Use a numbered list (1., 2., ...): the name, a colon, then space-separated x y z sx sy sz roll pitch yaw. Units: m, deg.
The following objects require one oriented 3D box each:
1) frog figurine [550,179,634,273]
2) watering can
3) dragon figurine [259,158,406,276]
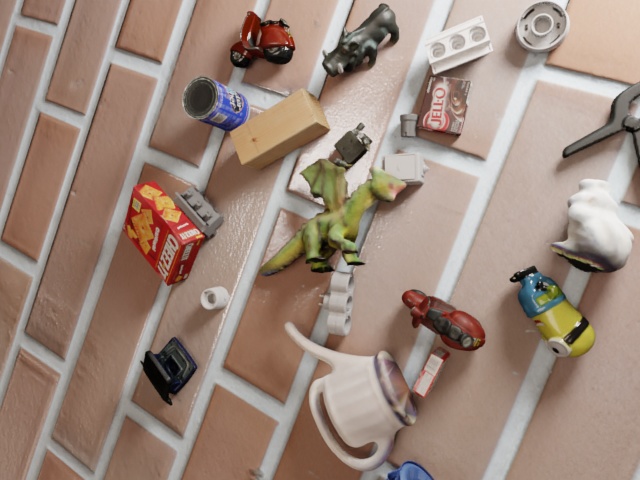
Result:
1. frog figurine: 0.500 -0.026 0.919 0.137 0.123 0.160 26 89 -11
2. watering can: 0.065 0.301 1.084 0.222 0.104 0.351 -29 76 18
3. dragon figurine: 0.003 -0.057 1.140 0.408 0.121 0.246 -11 73 35
